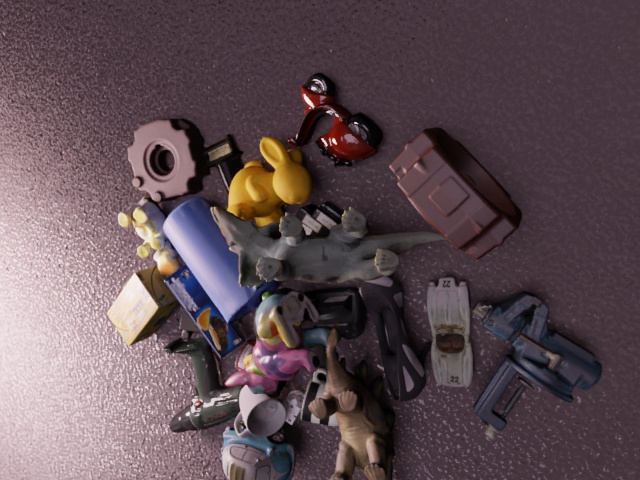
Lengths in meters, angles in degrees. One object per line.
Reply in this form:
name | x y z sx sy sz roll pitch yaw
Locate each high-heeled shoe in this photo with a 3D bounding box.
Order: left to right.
high-heeled shoe | 0.104 0.159 0.947 0.249 0.145 0.086 48 140 2

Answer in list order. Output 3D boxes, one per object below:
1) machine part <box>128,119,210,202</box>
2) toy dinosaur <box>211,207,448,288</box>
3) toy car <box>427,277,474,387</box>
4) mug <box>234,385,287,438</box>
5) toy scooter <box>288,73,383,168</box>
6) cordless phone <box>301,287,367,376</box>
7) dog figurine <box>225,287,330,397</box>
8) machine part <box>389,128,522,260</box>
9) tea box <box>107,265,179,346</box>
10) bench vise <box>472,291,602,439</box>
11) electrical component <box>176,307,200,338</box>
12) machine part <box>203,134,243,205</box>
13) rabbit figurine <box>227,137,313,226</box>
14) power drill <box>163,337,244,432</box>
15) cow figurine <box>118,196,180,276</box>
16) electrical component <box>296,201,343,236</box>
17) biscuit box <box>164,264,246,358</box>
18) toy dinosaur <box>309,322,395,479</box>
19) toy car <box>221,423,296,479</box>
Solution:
machine part | -0.315 -0.165 1.110 0.180 0.056 0.179 4 101 20
toy dinosaur | 0.012 0.023 0.911 0.405 0.192 0.131 4 82 -3
toy car | 0.232 0.163 0.953 0.074 0.056 0.201 -2 100 23
mug | -0.128 0.339 1.079 0.080 0.107 0.109 40 91 -26
toy scooter | 0.015 -0.193 0.960 0.184 0.075 0.135 47 113 11
cordless phone | 0.027 0.187 1.041 0.147 0.089 0.184 -7 109 23
dog figurine | -0.096 0.198 0.985 0.219 0.108 0.191 -27 105 32
machine part | 0.212 -0.075 0.834 0.201 0.201 0.087 48 117 7
tea box | -0.386 0.144 1.175 0.098 0.068 0.169 53 126 10
bench vise | 0.323 0.213 0.886 0.224 0.129 0.240 31 97 2
electrical component | -0.276 0.163 1.169 0.078 0.045 0.102 2 106 -7
machine part | -0.181 -0.133 1.073 0.084 0.039 0.139 -25 89 16
rabbit figurine | -0.075 -0.101 0.988 0.173 0.121 0.162 -6 69 48
power drill | -0.270 0.315 1.176 0.232 0.086 0.207 -17 90 23
cow figurine | -0.346 -0.008 1.143 0.068 0.098 0.167 -18 112 20
electrical component | -0.002 -0.003 1.015 0.115 0.058 0.134 38 112 9
biscuit box | -0.237 0.145 1.110 0.063 0.059 0.202 -36 88 -7
toy dinosaur | 0.085 0.356 0.971 0.105 0.198 0.470 -9 105 21
toy car | -0.135 0.435 1.061 0.162 0.103 0.109 14 104 17
